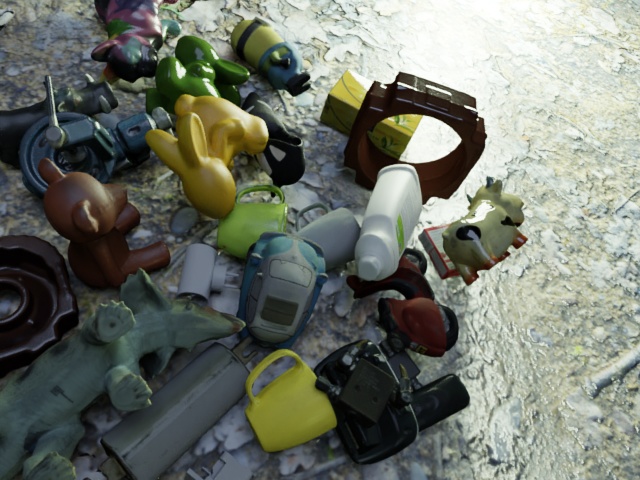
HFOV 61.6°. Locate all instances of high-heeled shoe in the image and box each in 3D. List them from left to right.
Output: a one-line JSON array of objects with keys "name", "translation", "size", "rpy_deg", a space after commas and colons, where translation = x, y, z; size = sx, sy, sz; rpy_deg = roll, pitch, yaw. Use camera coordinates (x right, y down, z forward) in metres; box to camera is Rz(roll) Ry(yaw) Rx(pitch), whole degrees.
[{"name": "high-heeled shoe", "translation": [-0.081, -0.182, 0.861], "size": [0.086, 0.145, 0.249], "rpy_deg": [-7, 62, -22]}]

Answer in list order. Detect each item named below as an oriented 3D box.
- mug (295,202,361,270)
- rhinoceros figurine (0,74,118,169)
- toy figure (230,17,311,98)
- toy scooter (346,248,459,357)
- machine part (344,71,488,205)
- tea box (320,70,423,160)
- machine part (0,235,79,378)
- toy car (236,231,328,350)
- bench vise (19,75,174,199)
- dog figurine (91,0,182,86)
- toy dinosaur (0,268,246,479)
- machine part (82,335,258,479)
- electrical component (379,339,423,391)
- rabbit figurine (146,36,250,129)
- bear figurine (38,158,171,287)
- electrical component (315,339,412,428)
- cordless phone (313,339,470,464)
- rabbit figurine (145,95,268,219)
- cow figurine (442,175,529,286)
[{"name": "mug", "translation": [-0.002, -0.002, 0.809], "size": [0.107, 0.080, 0.109], "rpy_deg": [-26, 76, -20]}, {"name": "rhinoceros figurine", "translation": [-0.394, -0.181, 0.788], "size": [0.190, 0.112, 0.073], "rpy_deg": [-26, 66, -21]}, {"name": "toy figure", "translation": [-0.093, -0.342, 1.003], "size": [0.089, 0.082, 0.180], "rpy_deg": [-28, 72, -32]}, {"name": "toy scooter", "translation": [0.113, 0.090, 0.784], "size": [0.135, 0.075, 0.184], "rpy_deg": [-2, 52, -21]}, {"name": "machine part", "translation": [0.153, -0.163, 0.885], "size": [0.201, 0.201, 0.087], "rpy_deg": [17, 51, -5]}, {"name": "tea box", "translation": [0.097, -0.231, 0.993], "size": [0.170, 0.068, 0.098], "rpy_deg": [27, 52, 3]}, {"name": "machine part", "translation": [-0.387, 0.080, 0.653], "size": [0.179, 0.056, 0.179], "rpy_deg": [7, 57, -12]}, {"name": "toy car", "translation": [-0.055, 0.073, 0.699], "size": [0.109, 0.103, 0.161], "rpy_deg": [18, 94, -7]}, {"name": "bench vise", "translation": [-0.301, -0.125, 0.718], "size": [0.224, 0.241, 0.128], "rpy_deg": [-17, 93, -12]}, {"name": "dog figurine", "translation": [-0.343, -0.360, 0.925], "size": [0.192, 0.108, 0.219], "rpy_deg": [26, 57, 0]}, {"name": "toy dinosaur", "translation": [-0.278, 0.168, 0.584], "size": [0.405, 0.192, 0.131], "rpy_deg": [-37, 100, -17]}, {"name": "machine part", "translation": [-0.163, 0.202, 0.629], "size": [0.079, 0.079, 0.243], "rpy_deg": [42, 56, 12]}, {"name": "electrical component", "translation": [0.104, 0.187, 0.752], "size": [0.063, 0.021, 0.094], "rpy_deg": [-25, 69, -28]}, {"name": "rabbit figurine", "translation": [-0.201, -0.276, 0.901], "size": [0.159, 0.121, 0.170], "rpy_deg": [10, 58, -18]}, {"name": "bear figurine", "translation": [-0.268, -0.025, 0.672], "size": [0.132, 0.195, 0.120], "rpy_deg": [-33, 69, -32]}, {"name": "electrical component", "translation": [0.055, 0.167, 0.625], "size": [0.102, 0.045, 0.078], "rpy_deg": [37, 53, 8]}, {"name": "cordless phone", "translation": [0.098, 0.190, 0.701], "size": [0.184, 0.088, 0.147], "rpy_deg": [-18, 64, -22]}, {"name": "rabbit figurine", "translation": [-0.151, -0.116, 0.746], "size": [0.122, 0.162, 0.173], "rpy_deg": [-16, 60, 23]}, {"name": "cow figurine", "translation": [0.267, -0.024, 0.870], "size": [0.195, 0.085, 0.127], "rpy_deg": [-29, 77, -37]}]
